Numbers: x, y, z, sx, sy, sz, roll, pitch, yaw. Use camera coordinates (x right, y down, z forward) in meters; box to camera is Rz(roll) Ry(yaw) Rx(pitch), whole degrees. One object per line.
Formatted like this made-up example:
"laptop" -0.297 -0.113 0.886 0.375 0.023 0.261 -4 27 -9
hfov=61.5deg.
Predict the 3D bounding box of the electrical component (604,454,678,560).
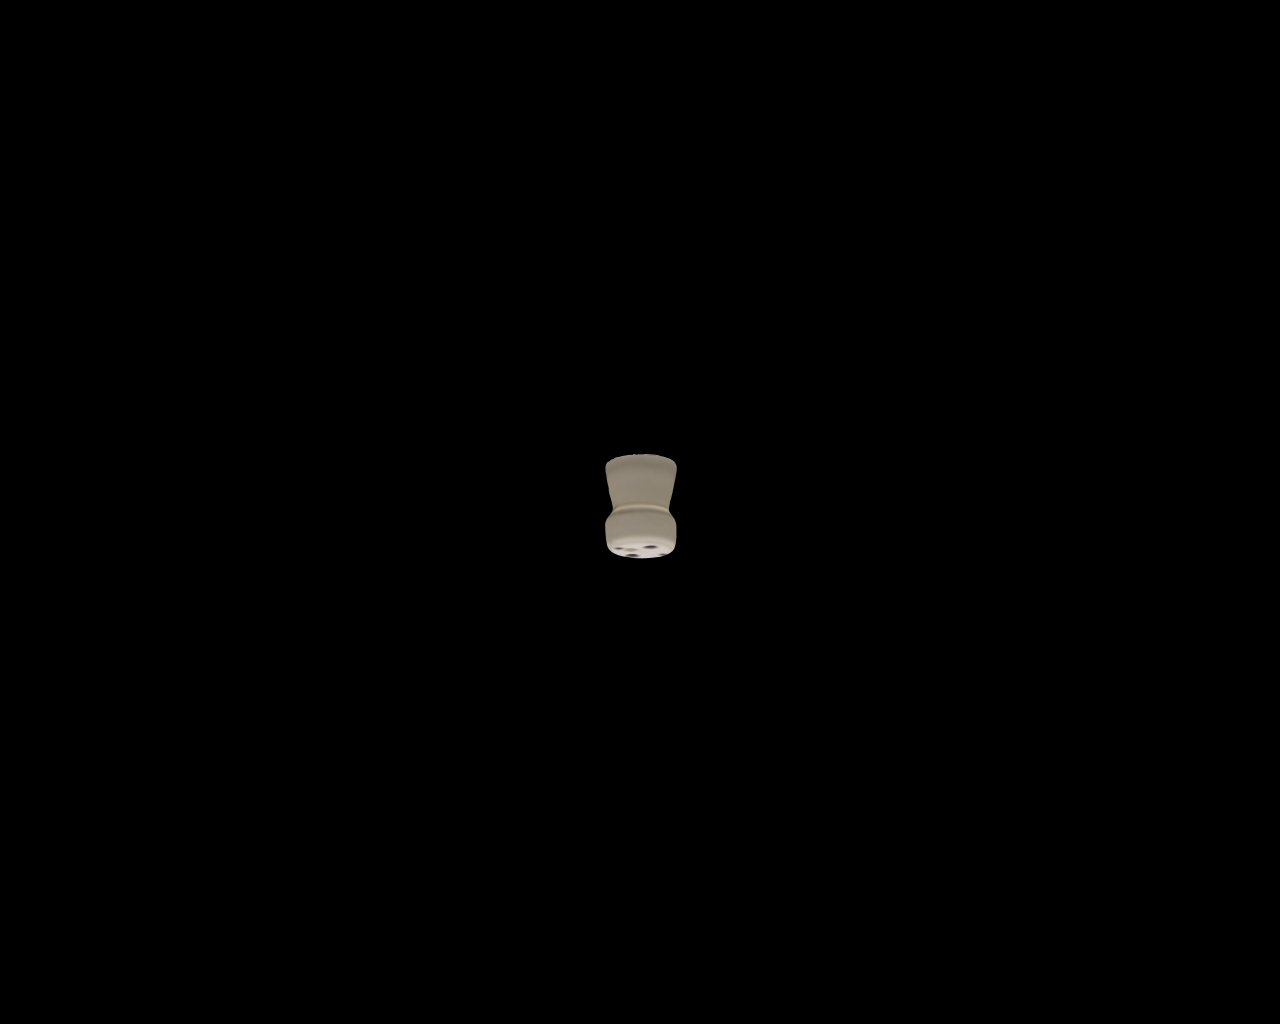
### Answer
"electrical component" 0.001 -0.003 0.650 0.045 0.055 0.045 0 -16 0
